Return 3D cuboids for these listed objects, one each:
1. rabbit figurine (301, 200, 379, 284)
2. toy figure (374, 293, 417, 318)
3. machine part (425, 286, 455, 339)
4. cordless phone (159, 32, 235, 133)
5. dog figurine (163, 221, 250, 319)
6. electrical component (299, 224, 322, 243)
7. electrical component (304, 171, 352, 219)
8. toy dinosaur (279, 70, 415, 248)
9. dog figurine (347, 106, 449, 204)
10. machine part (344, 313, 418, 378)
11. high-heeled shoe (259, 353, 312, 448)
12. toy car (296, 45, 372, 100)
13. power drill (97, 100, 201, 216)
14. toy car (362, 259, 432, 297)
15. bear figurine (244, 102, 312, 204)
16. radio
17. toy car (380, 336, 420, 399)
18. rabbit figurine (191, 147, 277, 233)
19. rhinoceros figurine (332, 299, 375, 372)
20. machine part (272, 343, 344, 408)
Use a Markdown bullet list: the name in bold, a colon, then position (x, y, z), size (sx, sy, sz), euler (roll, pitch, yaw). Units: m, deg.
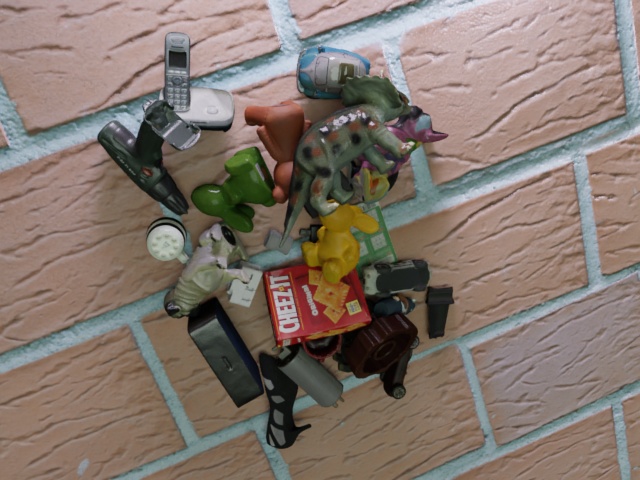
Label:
- **rabbit figurine**: position (0.046, -0.014, 1.160), size (0.162, 0.122, 0.173), euler (-23, 129, -20)
- **toy figure**: position (0.183, 0.160, 1.294), size (0.064, 0.154, 0.058), euler (-36, 72, 29)
- **machine part**: position (0.301, 0.184, 1.364), size (0.084, 0.039, 0.138), euler (-1, 105, -19)
- **cordless phone**: position (-0.243, -0.310, 1.065), size (0.147, 0.089, 0.184), euler (0, 102, -13)
- **dog figurine**: position (-0.261, 0.063, 1.159), size (0.191, 0.172, 0.121), euler (-30, 127, 19)
- **electrical component**: position (-0.003, -0.004, 1.243), size (0.094, 0.021, 0.063), euler (-1, 107, -14)
- **electrical component**: position (0.007, -0.113, 1.195), size (0.115, 0.058, 0.134), euler (-32, 110, 0)
- **toy dinosaur**: position (0.034, -0.176, 1.040), size (0.405, 0.131, 0.192), euler (-37, 85, -7)
- **dog figurine**: position (0.172, -0.189, 1.187), size (0.219, 0.109, 0.191), euler (-15, 108, -11)
- **machine part**: position (0.140, 0.242, 1.236), size (0.179, 0.056, 0.179), euler (-24, 143, -20)
- **high-heeled shoe**: position (-0.121, 0.400, 1.328), size (0.145, 0.086, 0.248), euler (-27, 94, 28)
- **toy car**: position (0.035, -0.340, 1.110), size (0.162, 0.103, 0.109), euler (4, 106, -12)
- **power drill**: position (-0.311, -0.164, 1.048), size (0.232, 0.207, 0.086), euler (43, 53, -13)
- **toy car**: position (0.187, 0.089, 1.282), size (0.202, 0.056, 0.073), euler (-5, 101, -32)
- **bear figurine**: position (-0.072, -0.182, 1.112), size (0.120, 0.132, 0.195), euler (-18, 114, -21)
- **radio**: position (-0.212, 0.248, 1.211), size (0.073, 0.131, 0.229), euler (-27, 111, -4)
- **toy car**: position (0.203, 0.298, 1.348), size (0.053, 0.089, 0.202), euler (10, 102, -16)
- **rabbit figurine**: position (-0.184, -0.099, 1.142), size (0.170, 0.121, 0.158), euler (-22, 118, 13)
- **rhinoceros figurine**: position (0.092, 0.236, 1.311), size (0.112, 0.073, 0.190), euler (6, 105, -14)
- **machine part**: position (-0.023, 0.328, 1.309), size (0.079, 0.079, 0.243), euler (-42, 110, 1)
